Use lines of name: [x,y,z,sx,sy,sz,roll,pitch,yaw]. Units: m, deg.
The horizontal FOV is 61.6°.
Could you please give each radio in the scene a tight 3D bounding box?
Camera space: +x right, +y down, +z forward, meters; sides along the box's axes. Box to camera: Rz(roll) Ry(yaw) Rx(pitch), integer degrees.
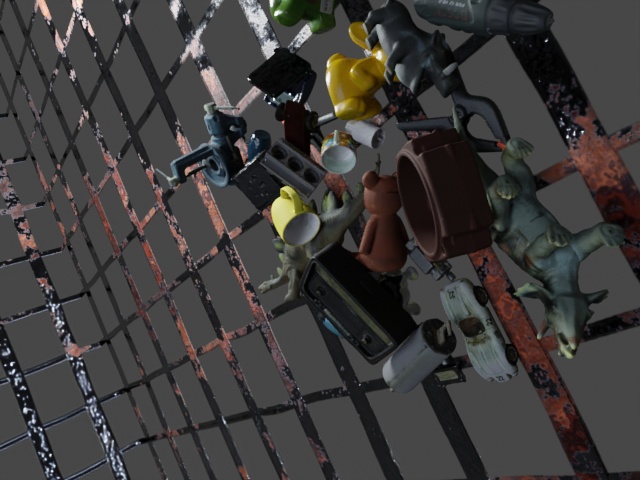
radio: [0.066,0.125,1.043,0.230,0.073,0.131,47,145,13]

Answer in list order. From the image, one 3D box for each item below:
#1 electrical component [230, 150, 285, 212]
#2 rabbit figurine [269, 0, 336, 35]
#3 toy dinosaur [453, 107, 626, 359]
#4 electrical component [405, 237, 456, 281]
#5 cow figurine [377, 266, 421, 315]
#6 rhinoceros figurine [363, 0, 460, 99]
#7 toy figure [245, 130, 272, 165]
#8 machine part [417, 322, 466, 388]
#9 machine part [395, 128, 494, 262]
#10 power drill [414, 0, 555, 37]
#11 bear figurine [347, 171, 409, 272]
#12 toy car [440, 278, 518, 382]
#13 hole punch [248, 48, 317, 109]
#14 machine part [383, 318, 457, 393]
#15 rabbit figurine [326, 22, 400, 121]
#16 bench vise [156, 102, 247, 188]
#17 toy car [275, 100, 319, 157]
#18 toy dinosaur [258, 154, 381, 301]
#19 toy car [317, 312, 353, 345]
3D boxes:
electrical component: [-0.128,-0.143,1.270,0.134,0.058,0.115,-32,109,36]
rabbit figurine: [-0.056,-0.490,1.067,0.170,0.121,0.159,23,118,57]
toy dinosaur: [0.318,-0.019,0.842,0.192,0.131,0.405,98,149,-56]
electrical component: [0.208,0.032,1.005,0.102,0.078,0.045,56,129,30]
cow figurine: [0.153,0.141,1.090,0.068,0.098,0.167,6,109,39]
rhinoceros figurine: [0.151,-0.308,0.882,0.112,0.073,0.190,-34,77,2]
toy figure: [-0.157,-0.195,1.321,0.058,0.064,0.154,19,131,-1]
machine part: [0.238,0.227,1.079,0.139,0.039,0.084,61,146,8]
machine part: [0.196,-0.068,0.888,0.201,0.087,0.201,130,124,-83]
power drill: [0.249,-0.415,0.803,0.232,0.086,0.207,20,126,44]
bear figurine: [0.110,-0.037,1.054,0.132,0.120,0.195,0,98,57]
toy car: [0.291,0.166,0.982,0.073,0.056,0.201,-33,79,47]
hole punch: [-0.073,-0.336,1.160,0.142,0.116,0.092,42,172,37]
machine part: [0.190,0.226,1.042,0.079,0.079,0.243,50,139,21]
rabbit figurine: [0.104,-0.312,0.983,0.173,0.122,0.162,-15,83,34]
bench vise: [-0.277,-0.211,1.322,0.129,0.240,0.223,28,139,34]
toy car: [-0.045,-0.208,1.147,0.089,0.053,0.201,21,136,22]
toy dinosaur: [-0.002,-0.004,1.198,0.471,0.105,0.198,-36,73,36]
toy car: [0.074,0.186,1.190,0.162,0.109,0.102,-2,121,56]
